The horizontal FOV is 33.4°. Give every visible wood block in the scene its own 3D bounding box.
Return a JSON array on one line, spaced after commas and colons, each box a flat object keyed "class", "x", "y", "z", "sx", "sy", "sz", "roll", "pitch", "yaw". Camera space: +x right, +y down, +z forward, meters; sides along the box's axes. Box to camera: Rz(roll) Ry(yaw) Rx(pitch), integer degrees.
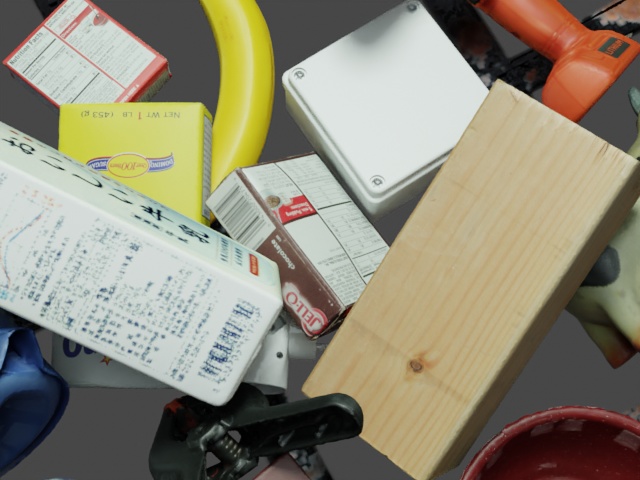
[{"class": "wood block", "x": 0.090, "y": 0.025, "z": 0.613, "sx": 0.091, "sy": 0.090, "sz": 0.206, "roll": 35, "pitch": 99, "yaw": 19}]

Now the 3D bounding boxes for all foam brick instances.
[{"class": "foam brick", "x": -0.022, "y": 0.162, "z": 0.621, "sx": 0.051, "sy": 0.078, "sz": 0.053, "roll": -39, "pitch": 79, "yaw": -12}]

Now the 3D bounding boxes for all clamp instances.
[{"class": "clamp", "x": -0.044, "y": 0.111, "z": 0.592, "sx": 0.120, "sy": 0.172, "sz": 0.039, "roll": -33, "pitch": 110, "yaw": -9}]

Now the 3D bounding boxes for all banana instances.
[{"class": "banana", "x": -0.064, "y": -0.104, "z": 0.725, "sx": 0.069, "sy": 0.037, "sz": 0.198, "roll": -8, "pitch": 75, "yaw": 5}]

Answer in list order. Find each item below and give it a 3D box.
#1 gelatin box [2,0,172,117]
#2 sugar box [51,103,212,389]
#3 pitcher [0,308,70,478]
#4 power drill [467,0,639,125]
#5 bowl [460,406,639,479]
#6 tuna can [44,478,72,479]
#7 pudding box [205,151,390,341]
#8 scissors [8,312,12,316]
[{"class": "gelatin box", "x": -0.159, "y": -0.117, "z": 0.732, "sx": 0.089, "sy": 0.030, "sz": 0.073, "roll": 38, "pitch": 78, "yaw": 10}, {"class": "sugar box", "x": -0.116, "y": 0.004, "z": 0.667, "sx": 0.093, "sy": 0.048, "sz": 0.176, "roll": -1, "pitch": 82, "yaw": 4}, {"class": "pitcher", "x": -0.274, "y": 0.047, "z": 0.633, "sx": 0.149, "sy": 0.145, "sz": 0.243, "roll": -35, "pitch": 70, "yaw": -18}, {"class": "power drill", "x": 0.111, "y": -0.153, "z": 0.687, "sx": 0.188, "sy": 0.057, "sz": 0.184, "roll": 44, "pitch": 35, "yaw": 6}, {"class": "bowl", "x": 0.150, "y": 0.182, "z": 0.625, "sx": 0.162, "sy": 0.055, "sz": 0.162, "roll": 1, "pitch": 72, "yaw": -3}, {"class": "tuna can", "x": -0.156, "y": 0.186, "z": 0.635, "sx": 0.086, "sy": 0.034, "sz": 0.086, "roll": 0, "pitch": 73, "yaw": 0}, {"class": "pudding box", "x": -0.004, "y": 0.001, "z": 0.666, "sx": 0.039, "sy": 0.089, "sz": 0.113, "roll": -44, "pitch": 75, "yaw": 31}, {"class": "scissors", "x": -0.253, "y": -0.016, "z": 0.707, "sx": 0.202, "sy": 0.016, "sz": 0.096, "roll": 30, "pitch": 75, "yaw": 9}]
